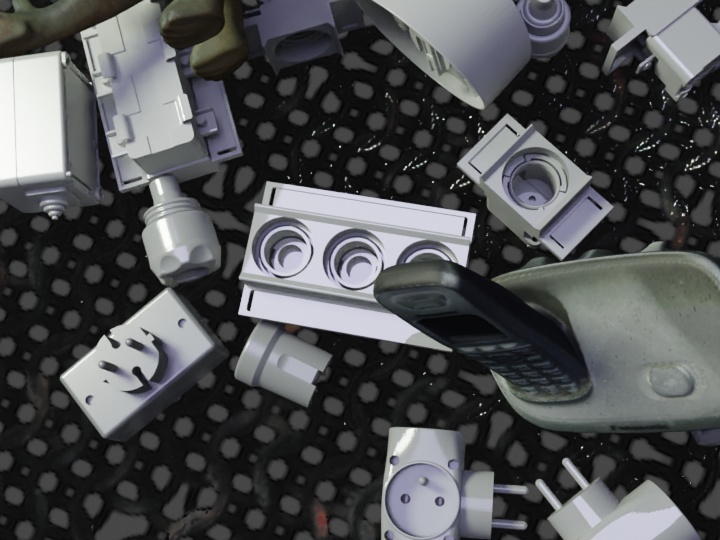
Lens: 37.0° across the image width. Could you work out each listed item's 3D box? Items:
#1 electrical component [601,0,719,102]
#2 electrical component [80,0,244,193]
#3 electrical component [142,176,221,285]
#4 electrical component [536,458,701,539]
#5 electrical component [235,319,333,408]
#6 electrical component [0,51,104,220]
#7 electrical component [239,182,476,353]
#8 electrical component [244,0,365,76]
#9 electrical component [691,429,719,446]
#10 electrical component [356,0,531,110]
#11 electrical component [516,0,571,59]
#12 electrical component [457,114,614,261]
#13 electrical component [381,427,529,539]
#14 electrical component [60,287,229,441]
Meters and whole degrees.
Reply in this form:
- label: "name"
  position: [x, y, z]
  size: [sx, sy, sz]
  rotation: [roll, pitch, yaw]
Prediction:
- label: "electrical component"
  position: [0.187, -0.139, 0.637]
  size: [0.081, 0.042, 0.063]
  rotation: [-38, 78, -2]
- label: "electrical component"
  position: [-0.127, -0.118, 0.658]
  size: [0.079, 0.063, 0.121]
  rotation: [-17, 77, 2]
- label: "electrical component"
  position: [-0.110, -0.026, 0.646]
  size: [0.043, 0.043, 0.062]
  rotation: [-20, 75, 2]
- label: "electrical component"
  position: [0.129, 0.140, 0.583]
  size: [0.077, 0.044, 0.079]
  rotation: [-38, 77, -2]
- label: "electrical component"
  position: [-0.044, 0.055, 0.624]
  size: [0.046, 0.040, 0.040]
  rotation: [25, 82, 5]
- label: "electrical component"
  position: [-0.197, -0.076, 0.657]
  size: [0.061, 0.061, 0.096]
  rotation: [-7, 77, 5]
- label: "electrical component"
  position: [0.000, 0.000, 0.618]
  size: [0.121, 0.063, 0.078]
  rotation: [9, 79, 8]
- label: "electrical component"
  position: [-0.041, -0.163, 0.669]
  size: [0.081, 0.042, 0.063]
  rotation: [-15, 73, 2]
- label: "electrical component"
  position: [0.193, 0.062, 0.593]
  size: [0.048, 0.048, 0.062]
  rotation: [-29, 69, 0]
- label: "electrical component"
  position: [0.049, -0.138, 0.624]
  size: [0.064, 0.099, 0.099]
  rotation: [-42, 77, -9]
- label: "electrical component"
  position: [0.108, -0.150, 0.638]
  size: [0.035, 0.061, 0.035]
  rotation: [-1, 78, 6]
- label: "electrical component"
  position: [0.099, -0.044, 0.616]
  size: [0.042, 0.064, 0.081]
  rotation: [-45, 76, -3]
- label: "electrical component"
  position: [0.053, 0.128, 0.594]
  size: [0.079, 0.044, 0.077]
  rotation: [3, 78, 7]
- label: "electrical component"
  position: [-0.128, 0.052, 0.615]
  size: [0.083, 0.075, 0.047]
  rotation: [-40, 77, -3]
